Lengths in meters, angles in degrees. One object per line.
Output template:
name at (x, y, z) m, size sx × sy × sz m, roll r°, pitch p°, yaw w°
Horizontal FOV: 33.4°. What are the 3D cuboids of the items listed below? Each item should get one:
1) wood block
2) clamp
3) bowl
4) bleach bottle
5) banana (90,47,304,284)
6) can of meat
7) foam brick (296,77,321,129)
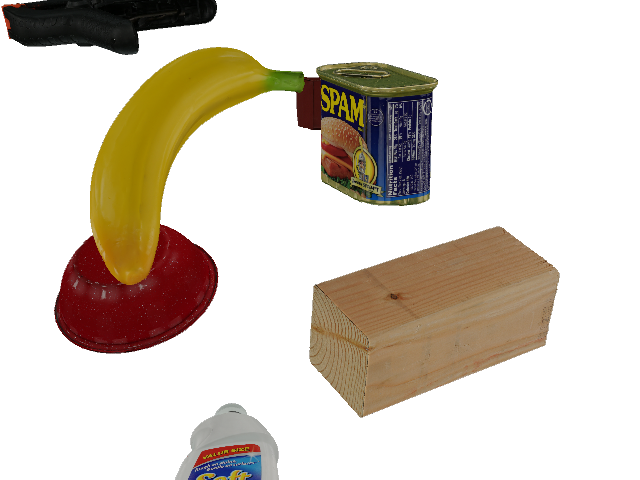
wood block at (0.102, 0.068, 0.960) m, size 0.205 × 0.090 × 0.091 m, roll -16°, pitch 38°, yaw -27°
clamp at (-0.168, -0.172, 0.828) m, size 0.172 × 0.039 × 0.120 m, roll 13°, pitch 23°, yaw 33°
bowl at (-0.181, 0.031, 1.011) m, size 0.162 × 0.055 × 0.162 m, roll -7°, pitch 40°, yaw 6°
bleach bottle at (-0.083, 0.212, 0.852) m, size 0.102 × 0.068 × 0.251 m, roll -2°, pitch 25°, yaw -2°
banana at (-0.077, -0.054, 0.564) m, size 0.070 × 0.037 × 0.197 m, roll 18°, pitch 45°, yaw 16°
can of meat at (0.038, -0.076, 0.752) m, size 0.057 × 0.084 × 0.102 m, roll -9°, pitch 21°, yaw -23°
foam brick at (0.019, -0.141, 1.099) m, size 0.078 × 0.051 × 0.053 m, roll -3°, pitch 13°, yaw -19°
